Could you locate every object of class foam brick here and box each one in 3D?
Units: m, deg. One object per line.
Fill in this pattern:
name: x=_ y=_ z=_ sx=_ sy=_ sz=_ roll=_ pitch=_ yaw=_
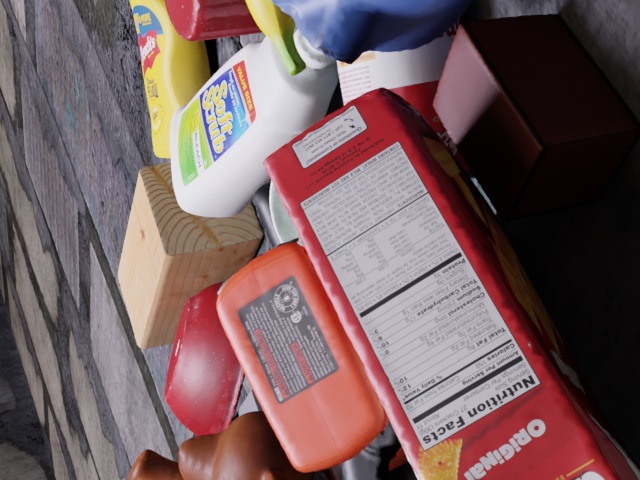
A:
foam brick: x=0.094 y=-0.056 z=0.481 sx=0.053 sy=0.051 sz=0.078 roll=107 pitch=144 yaw=-52

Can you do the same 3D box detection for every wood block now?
wood block: x=-0.128 y=0.016 z=1.003 sx=0.206 sy=0.090 sz=0.091 roll=118 pitch=136 yaw=-58

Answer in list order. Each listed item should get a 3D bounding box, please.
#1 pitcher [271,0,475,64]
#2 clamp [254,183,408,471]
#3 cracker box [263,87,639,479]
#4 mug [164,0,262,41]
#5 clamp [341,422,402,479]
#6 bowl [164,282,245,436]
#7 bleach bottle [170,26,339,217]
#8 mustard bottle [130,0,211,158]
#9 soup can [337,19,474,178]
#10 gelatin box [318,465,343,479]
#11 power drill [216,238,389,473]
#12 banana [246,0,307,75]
pitcher: x=0.064 y=-0.186 z=0.408 sx=0.149 sy=0.144 sz=0.243 roll=64 pitch=153 yaw=2
clamp: x=0.006 y=0.068 z=0.754 sx=0.210 sy=0.036 sz=0.164 roll=54 pitch=162 yaw=41
cracker box: x=0.075 y=0.056 z=0.463 sx=0.164 sy=0.072 sz=0.214 roll=40 pitch=-161 yaw=-57
mug: x=-0.067 y=-0.195 z=0.754 sx=0.093 sy=0.081 sz=0.117 roll=115 pitch=137 yaw=-56
clamp: x=0.045 y=0.110 z=0.666 sx=0.120 sy=0.039 sz=0.171 roll=-46 pitch=70 yaw=13
bowl: x=-0.100 y=0.102 z=0.939 sx=0.162 sy=0.055 sz=0.162 roll=-167 pitch=90 yaw=-80
bleach bottle: x=-0.045 y=-0.099 z=0.778 sx=0.251 sy=0.068 sz=0.102 roll=142 pitch=127 yaw=-61
mustard bottle: x=-0.133 y=-0.171 z=0.956 sx=0.096 sy=0.058 sz=0.191 roll=-166 pitch=66 yaw=-67
soup can: x=0.046 y=-0.079 z=0.564 sx=0.069 sy=0.068 sz=0.102 roll=-177 pitch=76 yaw=-67
gelatin box: x=0.019 y=0.172 z=0.769 sx=0.073 sy=0.030 sz=0.089 roll=40 pitch=156 yaw=62
power drill: x=0.032 y=0.076 z=0.563 sx=0.184 sy=0.057 sz=0.187 roll=61 pitch=-164 yaw=18
banana: x=-0.018 y=-0.190 z=0.591 sx=0.070 sy=0.037 sz=0.198 roll=37 pitch=142 yaw=26
